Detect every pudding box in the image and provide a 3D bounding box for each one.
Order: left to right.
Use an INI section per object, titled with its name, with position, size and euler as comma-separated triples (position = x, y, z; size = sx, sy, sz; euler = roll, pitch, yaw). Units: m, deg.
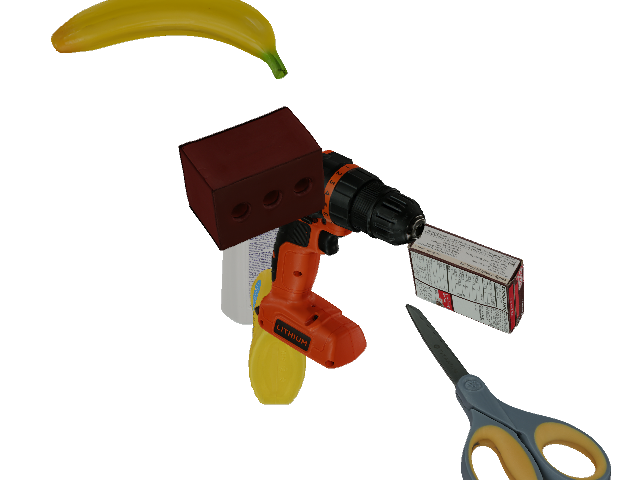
[pudding box]
position = 0.146, 0.038, 1.064
size = 0.114, 0.039, 0.090
euler = 20, -31, 24

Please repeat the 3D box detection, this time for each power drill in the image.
[power drill]
position = 0.008, 0.015, 0.926
size = 0.185, 0.188, 0.057
euler = 29, 37, 36

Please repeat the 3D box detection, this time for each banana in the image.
[banana]
position = -0.123, -0.180, 0.896
size = 0.198, 0.069, 0.037
euler = 5, -34, -1

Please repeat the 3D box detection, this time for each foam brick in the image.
[foam brick]
position = -0.042, -0.039, 0.671
size = 0.078, 0.053, 0.051
euler = -23, 47, -19

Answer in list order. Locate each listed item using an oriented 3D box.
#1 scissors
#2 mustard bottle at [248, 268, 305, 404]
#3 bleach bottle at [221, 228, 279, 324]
[scissors]
position = 0.116, 0.100, 0.671
size = 0.096, 0.016, 0.202
euler = 0, 33, -6
[mustard bottle]
position = -0.048, 0.085, 1.146
size = 0.058, 0.096, 0.191
euler = 0, 28, -3
[bleach bottle]
position = -0.069, -0.025, 1.317
size = 0.102, 0.251, 0.068
euler = -11, 25, -35
